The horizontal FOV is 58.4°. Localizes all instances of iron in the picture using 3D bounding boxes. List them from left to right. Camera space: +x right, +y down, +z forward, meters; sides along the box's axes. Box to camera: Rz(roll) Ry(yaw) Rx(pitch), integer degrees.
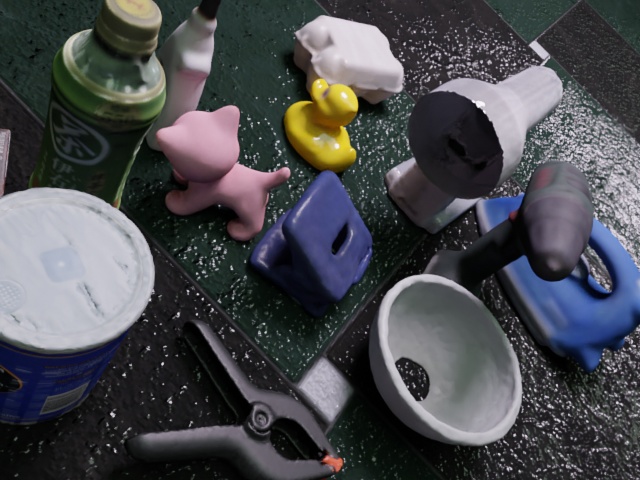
[{"bbox_3d":[0.309,0.023,0.715,0.119,0.141,0.258,-17,70,-41],"label":"iron"}]

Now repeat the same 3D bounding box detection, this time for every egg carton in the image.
[{"bbox_3d":[0.039,-0.237,0.763,0.151,0.069,0.107,-6,63,-37],"label":"egg carton"}]

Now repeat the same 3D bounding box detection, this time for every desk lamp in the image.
[{"bbox_3d":[0.168,-0.106,0.659,0.204,0.213,0.118,-31,79,-43],"label":"desk lamp"}]

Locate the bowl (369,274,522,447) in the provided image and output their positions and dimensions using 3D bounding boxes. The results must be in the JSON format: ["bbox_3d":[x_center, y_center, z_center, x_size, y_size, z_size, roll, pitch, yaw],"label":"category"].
[{"bbox_3d":[0.108,0.122,0.554,0.168,0.074,0.167,18,51,-23],"label":"bowl"}]

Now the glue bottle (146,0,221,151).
[{"bbox_3d":[-0.124,-0.161,0.525,0.037,0.172,0.078,2,58,-33],"label":"glue bottle"}]

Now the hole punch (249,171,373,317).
[{"bbox_3d":[0.005,0.002,0.556,0.101,0.091,0.109,38,46,-5],"label":"hole punch"}]

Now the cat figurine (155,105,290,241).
[{"bbox_3d":[-0.090,-0.069,0.523,0.128,0.117,0.067,21,50,-21],"label":"cat figurine"}]

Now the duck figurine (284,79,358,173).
[{"bbox_3d":[0.013,-0.137,0.664,0.078,0.086,0.104,-23,74,-42],"label":"duck figurine"}]

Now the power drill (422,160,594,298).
[{"bbox_3d":[0.197,0.010,0.600,0.075,0.208,0.230,42,46,-1],"label":"power drill"}]
